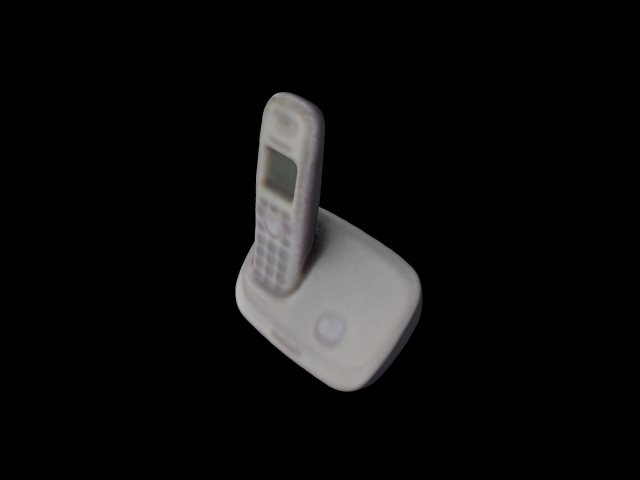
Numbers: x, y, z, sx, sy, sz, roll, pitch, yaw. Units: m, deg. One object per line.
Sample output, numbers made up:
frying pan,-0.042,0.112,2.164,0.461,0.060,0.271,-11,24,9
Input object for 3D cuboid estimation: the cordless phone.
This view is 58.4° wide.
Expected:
cordless phone,0.004,0.001,0.400,0.147,0.185,0.094,30,49,31
